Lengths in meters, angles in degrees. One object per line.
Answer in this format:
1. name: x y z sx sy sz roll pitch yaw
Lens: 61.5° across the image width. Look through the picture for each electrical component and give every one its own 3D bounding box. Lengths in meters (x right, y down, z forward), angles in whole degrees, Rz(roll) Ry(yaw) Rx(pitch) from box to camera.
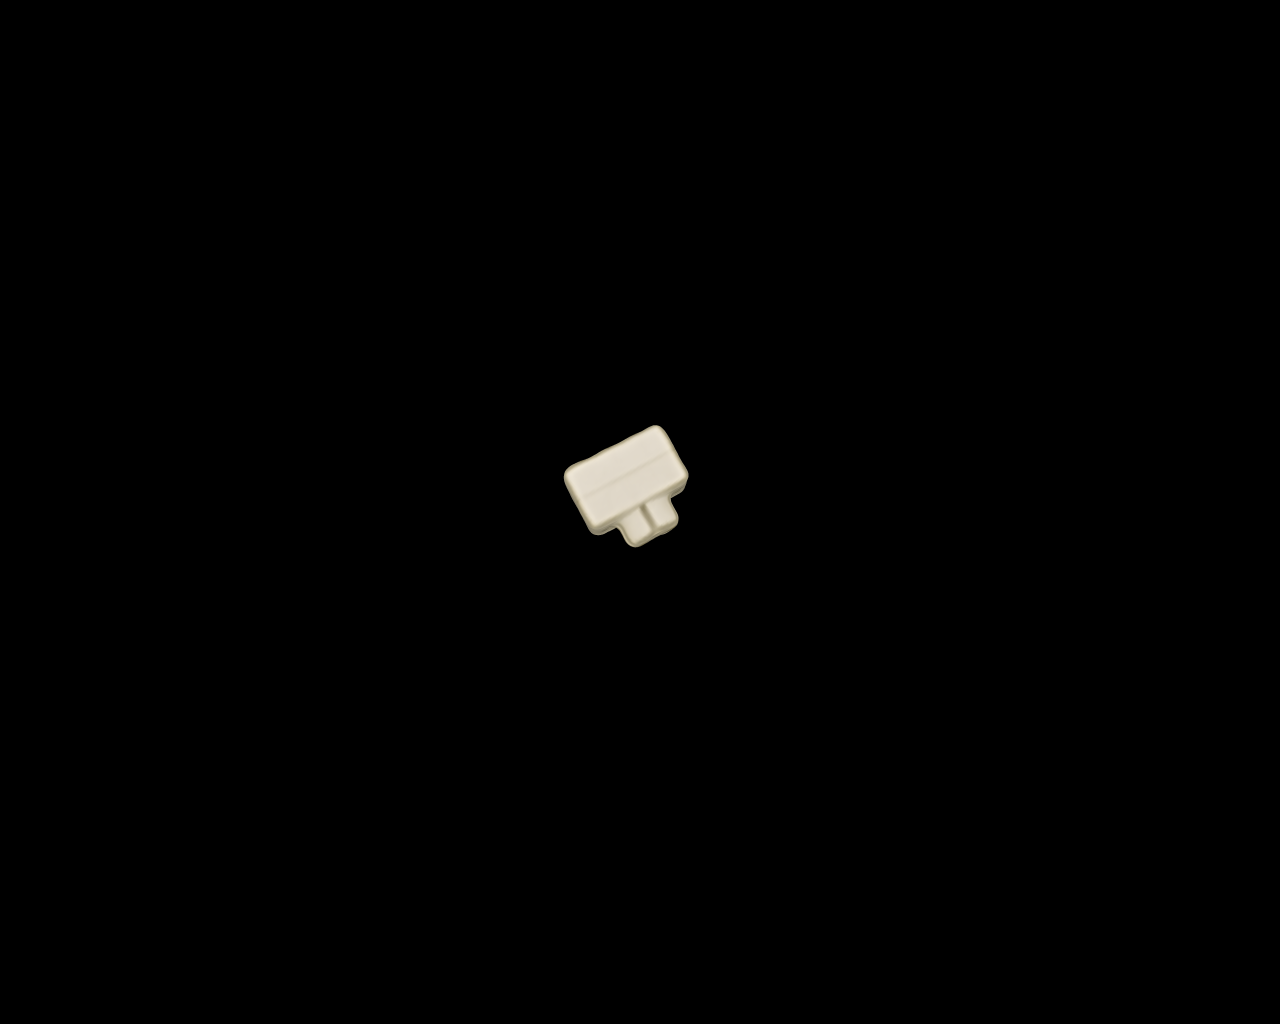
1. electrical component: 0.001 -0.003 0.650 0.066 0.076 0.047 -28 -7 -4
